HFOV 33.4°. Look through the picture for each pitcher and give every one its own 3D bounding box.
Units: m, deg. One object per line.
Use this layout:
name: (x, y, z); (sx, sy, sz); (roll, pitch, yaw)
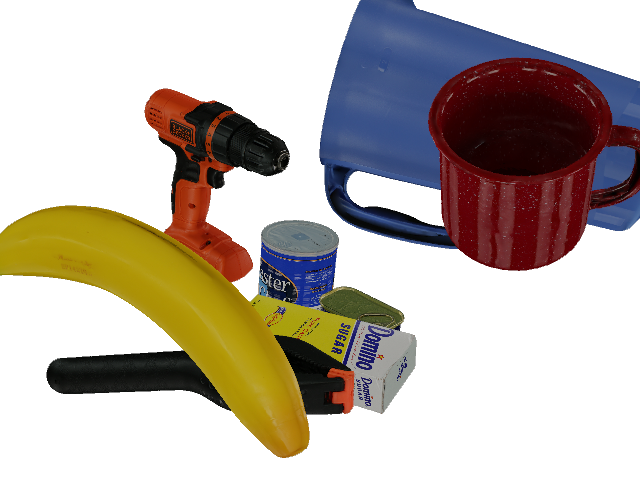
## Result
pitcher: (0.124, -0.079, 0.790); (0.243, 0.149, 0.145); (17, 45, 6)

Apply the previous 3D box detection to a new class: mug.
mug: (0.118, -0.039, 0.576); (0.117, 0.093, 0.081); (-3, -40, 5)

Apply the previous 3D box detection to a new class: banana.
banana: (-0.082, 0.030, 0.504); (0.198, 0.070, 0.037); (24, 11, 19)

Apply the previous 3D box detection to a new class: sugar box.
sugar box: (-0.003, 0.106, 1.035); (0.176, 0.048, 0.093); (10, 27, 21)

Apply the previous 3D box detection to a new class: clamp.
clamp: (-0.070, 0.086, 0.786); (0.210, 0.036, 0.164); (7, 20, 18)

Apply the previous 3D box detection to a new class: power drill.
power drill: (-0.107, -0.051, 1.108); (0.185, 0.188, 0.057); (27, 37, 34)

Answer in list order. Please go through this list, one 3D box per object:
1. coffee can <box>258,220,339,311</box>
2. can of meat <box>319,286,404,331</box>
coffee can: (-0.032, 0.057, 1.425); (0.103, 0.140, 0.103); (4, 24, -2)
can of meat: (0.045, 0.114, 1.247); (0.102, 0.084, 0.057); (25, 34, 36)
